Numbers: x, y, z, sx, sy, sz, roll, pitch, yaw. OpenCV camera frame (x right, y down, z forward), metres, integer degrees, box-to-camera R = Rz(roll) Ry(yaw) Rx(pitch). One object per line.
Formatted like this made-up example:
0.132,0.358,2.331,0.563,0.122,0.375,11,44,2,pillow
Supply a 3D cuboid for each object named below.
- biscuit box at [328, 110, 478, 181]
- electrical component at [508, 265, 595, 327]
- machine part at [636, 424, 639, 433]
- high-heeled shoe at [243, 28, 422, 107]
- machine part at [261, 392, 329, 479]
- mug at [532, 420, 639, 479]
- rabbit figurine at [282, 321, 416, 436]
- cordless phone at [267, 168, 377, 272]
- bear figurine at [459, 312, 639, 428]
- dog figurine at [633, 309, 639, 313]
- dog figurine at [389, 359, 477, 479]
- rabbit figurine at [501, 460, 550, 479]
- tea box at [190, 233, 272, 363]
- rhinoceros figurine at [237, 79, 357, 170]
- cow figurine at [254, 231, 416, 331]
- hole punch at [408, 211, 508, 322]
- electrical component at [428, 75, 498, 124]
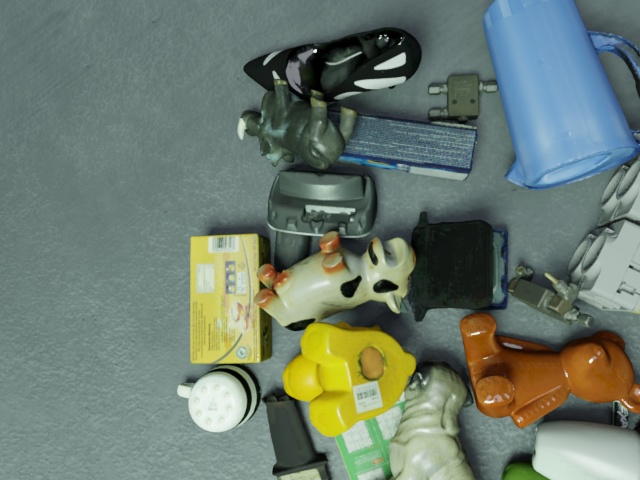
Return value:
0.102,-0.128,0.721,0.203,0.059,0.062,10,87,9,biscuit box
0.278,0.066,0.659,0.078,0.102,0.045,26,92,-14,electrical component
0.487,0.241,0.610,0.202,0.087,0.201,31,88,12,machine part
0.006,-0.234,0.705,0.249,0.145,0.086,5,83,7,high-heeled shoe
-0.037,0.267,0.708,0.084,0.039,0.139,-21,86,14,machine part
0.306,0.243,0.625,0.107,0.109,0.080,7,107,19,mug
0.023,0.156,0.665,0.162,0.173,0.122,-14,80,-38,rabbit figurine
-0.001,-0.002,0.724,0.147,0.089,0.184,5,96,7,cordless phone
0.275,0.150,0.631,0.196,0.131,0.120,-11,51,14,bear figurine
0.464,0.021,0.630,0.219,0.108,0.191,-24,82,8,dog figurine
0.154,0.257,0.629,0.172,0.121,0.190,30,83,5,dog figurine
0.274,0.343,0.618,0.159,0.121,0.170,-7,68,4,rabbit figurine
-0.119,0.079,0.726,0.098,0.068,0.169,-1,85,9,tea box
-0.035,-0.146,0.703,0.191,0.073,0.112,30,111,44,rhinoceros figurine
0.030,0.056,0.674,0.195,0.127,0.086,-26,38,12,cow figurine
0.180,0.035,0.687,0.116,0.092,0.142,-2,84,40,hole punch
0.195,-0.192,0.734,0.094,0.021,0.063,-1,84,7,electrical component
